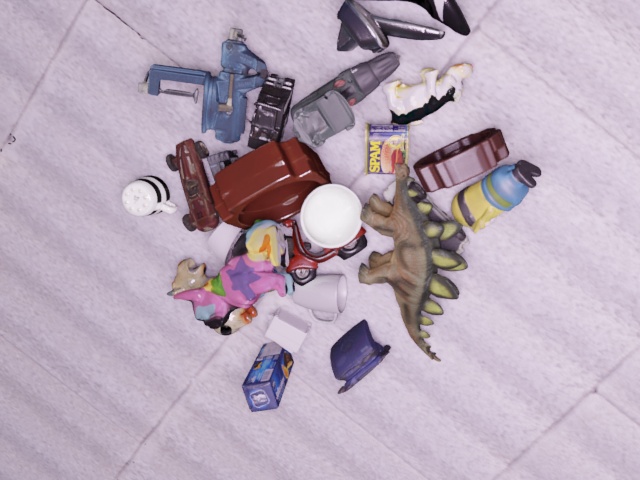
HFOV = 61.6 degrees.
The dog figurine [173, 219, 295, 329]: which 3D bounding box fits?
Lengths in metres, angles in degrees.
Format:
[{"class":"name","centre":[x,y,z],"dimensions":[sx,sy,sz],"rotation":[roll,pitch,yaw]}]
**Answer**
[{"class":"dog figurine","centre":[-0.168,0.067,1.028],"dimensions":[0.219,0.108,0.191],"rotation":[-10,91,5]}]

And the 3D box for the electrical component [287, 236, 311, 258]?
[{"class":"electrical component","centre":[-0.066,0.024,1.146],"dimensions":[0.094,0.021,0.063],"rotation":[5,104,7]}]

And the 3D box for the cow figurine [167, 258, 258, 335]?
[{"class":"cow figurine","centre":[-0.241,0.123,1.168],"dimensions":[0.127,0.085,0.195],"rotation":[-34,97,8]}]

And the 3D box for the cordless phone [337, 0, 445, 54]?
[{"class":"cordless phone","centre":[0.129,-0.372,0.959],"dimensions":[0.184,0.146,0.088],"rotation":[11,111,10]}]

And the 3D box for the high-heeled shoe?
[{"class":"high-heeled shoe","centre":[0.147,-0.429,0.982],"dimensions":[0.145,0.086,0.248],"rotation":[-41,89,18]}]

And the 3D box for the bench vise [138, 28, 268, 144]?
[{"class":"bench vise","centre":[-0.226,-0.302,1.038],"dimensions":[0.241,0.129,0.223],"rotation":[5,123,-10]}]

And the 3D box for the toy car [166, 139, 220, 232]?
[{"class":"toy car","centre":[-0.259,-0.114,1.111],"dimensions":[0.089,0.053,0.202],"rotation":[-20,82,16]}]

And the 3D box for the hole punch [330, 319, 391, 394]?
[{"class":"hole punch","centre":[0.078,0.240,1.130],"dimensions":[0.142,0.116,0.092],"rotation":[-40,86,15]}]

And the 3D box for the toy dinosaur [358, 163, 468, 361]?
[{"class":"toy dinosaur","centre":[0.178,0.057,1.041],"dimensions":[0.199,0.105,0.470],"rotation":[11,131,23]}]

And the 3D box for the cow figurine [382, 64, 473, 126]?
[{"class":"cow figurine","centre":[0.209,-0.272,1.012],"dimensions":[0.167,0.068,0.098],"rotation":[-12,107,15]}]

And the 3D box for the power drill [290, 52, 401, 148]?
[{"class":"power drill","centre":[0.037,-0.257,0.973],"dimensions":[0.232,0.207,0.086],"rotation":[-25,117,24]}]

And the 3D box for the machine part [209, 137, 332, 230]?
[{"class":"machine part","centre":[-0.091,-0.103,1.026],"dimensions":[0.201,0.201,0.087],"rotation":[-29,74,14]}]

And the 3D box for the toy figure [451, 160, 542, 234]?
[{"class":"toy figure","centre":[0.323,-0.085,1.003],"dimensions":[0.089,0.082,0.180],"rotation":[59,144,15]}]

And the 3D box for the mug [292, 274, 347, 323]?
[{"class":"mug","centre":[-0.002,0.120,1.135],"dimensions":[0.107,0.081,0.109],"rotation":[5,112,19]}]

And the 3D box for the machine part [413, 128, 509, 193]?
[{"class":"machine part","centre":[0.257,-0.145,0.984],"dimensions":[0.179,0.179,0.056],"rotation":[-25,100,13]}]

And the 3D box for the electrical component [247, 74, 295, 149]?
[{"class":"electrical component","centre":[-0.095,-0.233,1.032],"dimensions":[0.058,0.115,0.134],"rotation":[17,135,-1]}]

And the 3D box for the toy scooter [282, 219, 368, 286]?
[{"class":"toy scooter","centre":[-0.002,-0.003,1.095],"dimensions":[0.184,0.075,0.135],"rotation":[-30,82,-3]}]

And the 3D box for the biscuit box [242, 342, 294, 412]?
[{"class":"biscuit box","centre":[-0.104,0.278,1.116],"dimensions":[0.059,0.203,0.062],"rotation":[-13,102,10]}]

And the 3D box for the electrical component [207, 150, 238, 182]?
[{"class":"electrical component","centre":[-0.191,-0.139,1.080],"dimensions":[0.048,0.119,0.074],"rotation":[-16,102,12]}]

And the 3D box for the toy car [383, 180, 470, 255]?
[{"class":"toy car","centre":[0.212,-0.041,1.070],"dimensions":[0.201,0.056,0.073],"rotation":[44,112,-6]}]
